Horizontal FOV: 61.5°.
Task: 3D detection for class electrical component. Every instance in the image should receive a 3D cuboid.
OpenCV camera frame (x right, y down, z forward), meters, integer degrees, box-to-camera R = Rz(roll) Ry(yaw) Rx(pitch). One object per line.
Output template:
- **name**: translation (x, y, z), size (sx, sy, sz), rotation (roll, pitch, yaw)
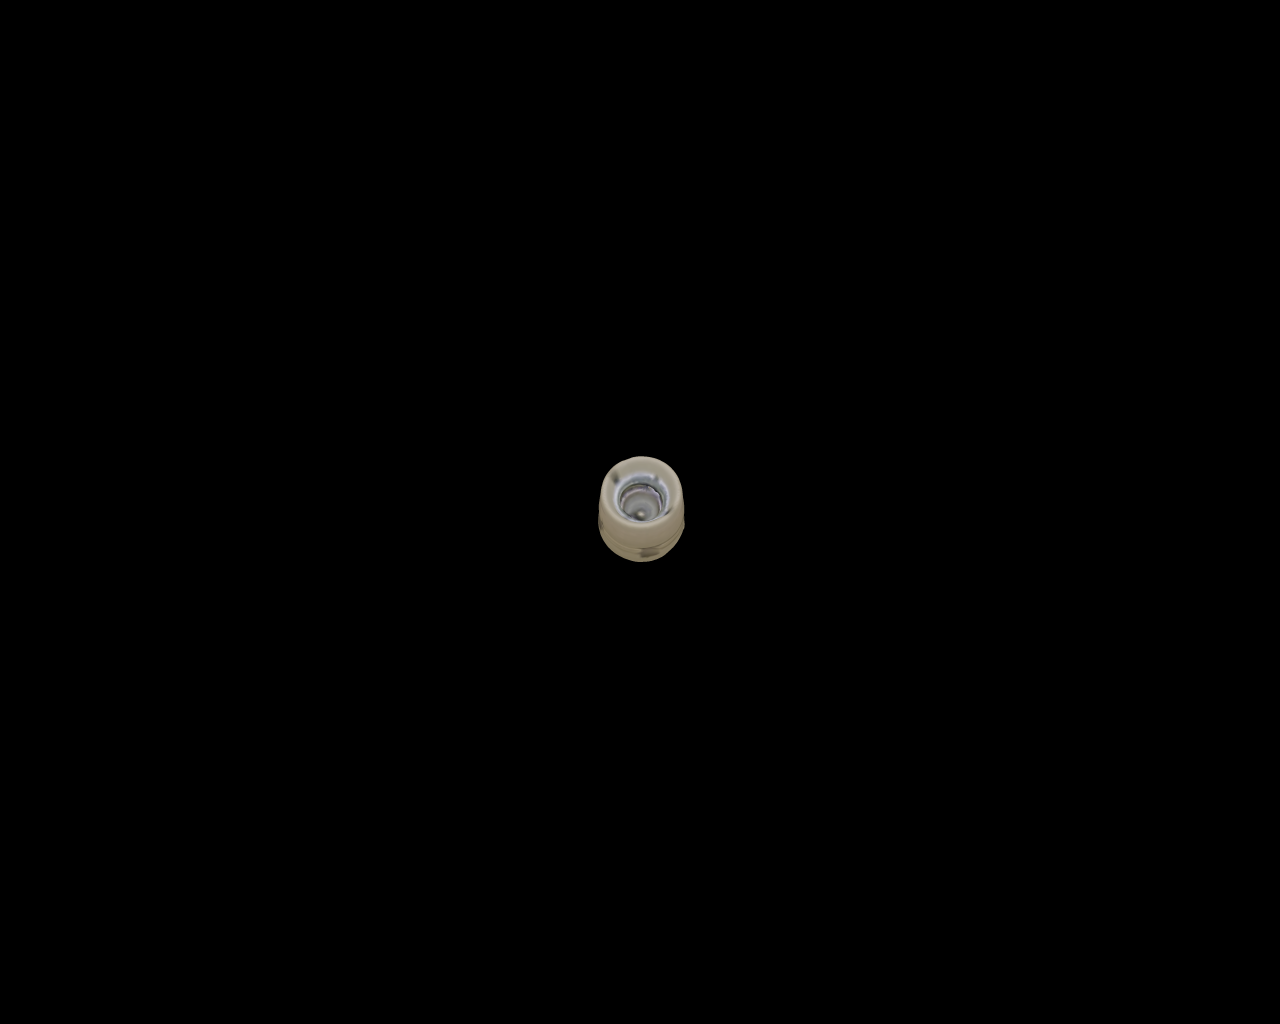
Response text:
- **electrical component**: translation (0.001, -0.003, 0.650), size (0.055, 0.055, 0.047), rotation (0, -25, 0)
